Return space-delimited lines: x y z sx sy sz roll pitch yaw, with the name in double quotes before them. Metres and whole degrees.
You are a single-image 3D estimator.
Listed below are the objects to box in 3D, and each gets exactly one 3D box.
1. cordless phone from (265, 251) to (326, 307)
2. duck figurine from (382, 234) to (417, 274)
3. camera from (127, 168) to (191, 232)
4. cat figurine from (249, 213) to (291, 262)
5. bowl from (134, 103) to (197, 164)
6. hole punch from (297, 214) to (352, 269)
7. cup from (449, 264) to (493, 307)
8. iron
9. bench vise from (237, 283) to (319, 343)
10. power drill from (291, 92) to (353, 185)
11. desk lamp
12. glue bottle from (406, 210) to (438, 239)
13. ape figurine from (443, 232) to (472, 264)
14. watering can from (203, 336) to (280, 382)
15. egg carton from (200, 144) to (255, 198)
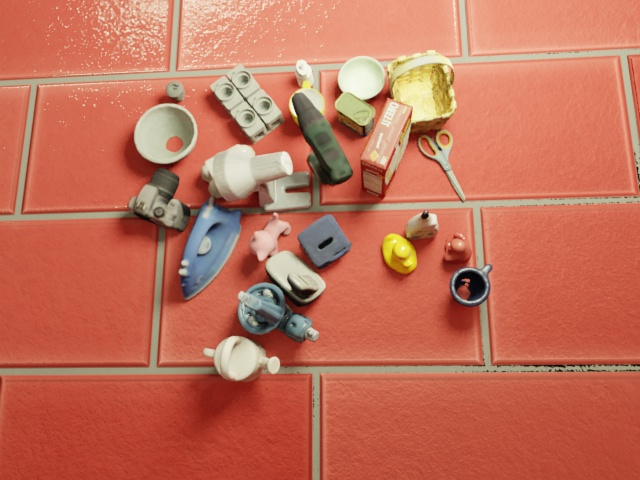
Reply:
"cordless phone" -0.065 0.080 1.327 0.147 0.185 0.094 39 83 13
"duck figurine" 0.191 0.027 1.368 0.077 0.086 0.104 -32 76 -3
"camera" -0.397 -0.108 1.447 0.143 0.101 0.137 20 79 10
"cat figurine" -0.129 -0.008 1.389 0.067 0.118 0.128 25 80 11
"bowl" -0.393 -0.266 1.498 0.167 0.075 0.167 -1 76 5
"hole punch" 0.013 0.005 1.387 0.108 0.091 0.101 -35 76 -4
"cup" 0.350 0.105 1.330 0.118 0.095 0.091 -45 77 -6
"iron" -0.289 0.018 1.385 0.118 0.141 0.258 20 79 10
"bench vise" -0.100 0.158 1.293 0.207 0.220 0.121 8 77 7
"power drill" 0.005 -0.223 1.382 0.075 0.208 0.229 -30 75 -2
"desk lamp" -0.134 -0.148 1.374 0.203 0.213 0.118 -6 76 4
"glue bottle" 0.241 -0.040 1.335 0.078 0.173 0.037 -5 76 4
"ape figurine" 0.325 0.020 1.355 0.078 0.092 0.076 -42 76 -5
"watering can" -0.179 0.266 1.287 0.173 0.194 0.101 -12 75 2
"egg carton" -0.226 -0.177 1.464 0.150 0.069 0.107 -29 75 -2
